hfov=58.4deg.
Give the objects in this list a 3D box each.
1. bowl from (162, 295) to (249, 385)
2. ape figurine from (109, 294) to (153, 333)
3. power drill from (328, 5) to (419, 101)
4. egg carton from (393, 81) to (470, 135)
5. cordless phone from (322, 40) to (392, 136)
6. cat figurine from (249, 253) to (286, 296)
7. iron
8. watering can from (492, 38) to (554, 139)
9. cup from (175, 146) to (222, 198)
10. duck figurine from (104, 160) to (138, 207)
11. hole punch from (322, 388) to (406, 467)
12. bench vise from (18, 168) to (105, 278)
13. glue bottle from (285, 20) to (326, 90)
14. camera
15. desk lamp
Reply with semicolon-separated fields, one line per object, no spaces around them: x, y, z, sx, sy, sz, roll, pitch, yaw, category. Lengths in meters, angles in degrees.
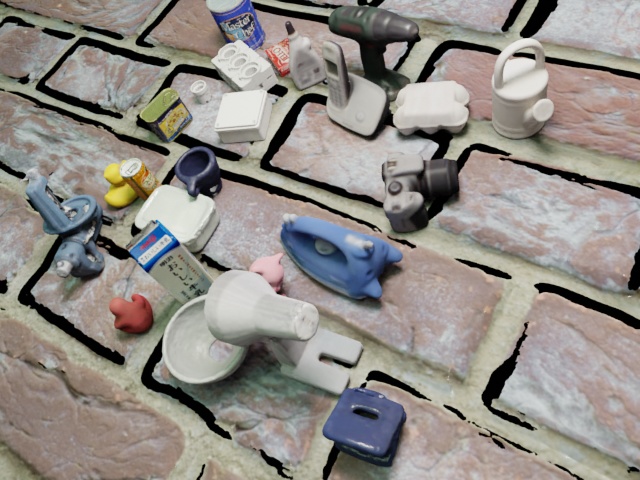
-0.190;0.185;1.023;0.167;0.075;0.167;-8;58;13;bowl
-0.368;0.137;1.099;0.078;0.092;0.076;-44;57;-10;ape figurine
0.123;-0.393;1.186;0.228;0.209;0.076;33;74;31;power drill
0.225;-0.266;1.161;0.150;0.069;0.107;0;60;18;egg carton
0.066;-0.312;1.170;0.147;0.185;0.094;31;74;31;cordless phone
-0.113;0.076;1.037;0.127;0.118;0.067;-21;56;5;cat figurine
0.009;0.004;1.026;0.257;0.142;0.119;21;69;27;iron
0.370;-0.280;1.047;0.101;0.194;0.172;-40;56;-8;watering can
-0.249;-0.126;1.215;0.091;0.095;0.117;-7;58;14;cup
-0.454;-0.132;1.291;0.077;0.086;0.105;24;70;29;duck figurine
0.068;0.278;0.874;0.108;0.091;0.101;11;64;24;hole punch
-0.518;-0.036;1.173;0.121;0.220;0.207;-29;56;0;bench vise
-0.043;-0.416;1.275;0.078;0.173;0.037;-23;56;4;glue bottle
0.186;-0.103;1.057;0.136;0.101;0.143;-6;59;15;camera
-0.057;0.143;0.920;0.202;0.214;0.118;14;65;25;desk lamp
